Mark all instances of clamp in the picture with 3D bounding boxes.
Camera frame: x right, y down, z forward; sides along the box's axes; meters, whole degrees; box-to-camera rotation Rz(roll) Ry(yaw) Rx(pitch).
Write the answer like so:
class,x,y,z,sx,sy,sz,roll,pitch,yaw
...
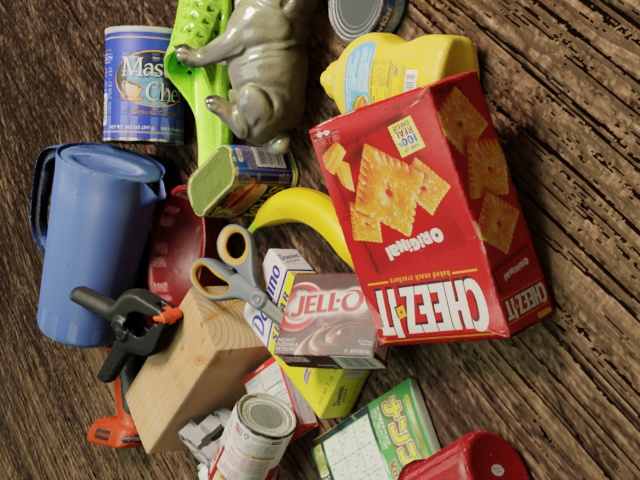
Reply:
class,x,y,z,sx,sy,sz,roll,pitch,yaw
clamp,-0.228,0.091,1.235,0.172,0.039,0.120,-28,92,40

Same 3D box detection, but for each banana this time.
class,x,y,z,sx,sy,sz,roll,pitch,yaw
banana,-0.007,-0.017,1.116,0.198,0.037,0.069,15,98,50

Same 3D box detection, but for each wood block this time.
class,x,y,z,sx,sy,sz,roll,pitch,yaw
wood block,-0.140,0.152,1.245,0.206,0.090,0.090,-56,49,36

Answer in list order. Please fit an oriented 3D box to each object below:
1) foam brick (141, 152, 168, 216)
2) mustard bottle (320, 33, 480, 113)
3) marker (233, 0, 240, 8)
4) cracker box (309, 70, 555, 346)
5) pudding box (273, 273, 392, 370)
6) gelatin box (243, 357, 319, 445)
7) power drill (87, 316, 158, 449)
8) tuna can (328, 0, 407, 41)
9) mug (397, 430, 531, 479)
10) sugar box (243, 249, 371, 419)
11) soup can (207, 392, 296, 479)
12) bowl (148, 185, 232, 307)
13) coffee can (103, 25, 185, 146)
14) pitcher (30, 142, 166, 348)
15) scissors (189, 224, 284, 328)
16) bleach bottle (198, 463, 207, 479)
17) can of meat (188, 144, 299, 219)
class,x,y,z,sx,sy,sz,roll,pitch,yaw
foam brick,-0.240,-0.075,1.406,0.051,0.052,0.078,28,111,49
mustard bottle,0.064,-0.147,1.008,0.192,0.058,0.096,16,108,51
marker,-0.092,-0.247,1.242,0.020,0.020,0.121,-4,87,52
cracker box,0.090,-0.020,0.917,0.164,0.071,0.214,-11,99,52
pudding box,0.018,0.078,1.027,0.114,0.039,0.090,-1,60,29
gelatin box,-0.043,0.177,1.168,0.073,0.030,0.089,-41,62,44
power drill,-0.280,0.183,1.452,0.185,0.057,0.187,-2,89,52
tuna can,0.047,-0.237,1.050,0.086,0.033,0.086,-1,89,52
mug,0.133,0.223,0.905,0.117,0.093,0.082,49,128,1
sugar box,-0.014,0.094,1.118,0.176,0.048,0.093,45,122,40
soup can,-0.072,0.220,1.127,0.069,0.068,0.102,51,130,39
bowl,-0.150,0.017,1.276,0.162,0.055,0.162,-19,67,56
coffee can,-0.219,-0.191,1.339,0.103,0.102,0.140,5,94,52
pitcher,-0.290,0.003,1.336,0.149,0.144,0.243,-128,50,-60
scissors,-0.061,0.044,1.128,0.202,0.016,0.096,19,85,38
bleach bottle,-0.084,0.359,1.197,0.103,0.067,0.251,-52,49,38
can of meat,-0.087,-0.064,1.182,0.102,0.083,0.057,-40,59,44
